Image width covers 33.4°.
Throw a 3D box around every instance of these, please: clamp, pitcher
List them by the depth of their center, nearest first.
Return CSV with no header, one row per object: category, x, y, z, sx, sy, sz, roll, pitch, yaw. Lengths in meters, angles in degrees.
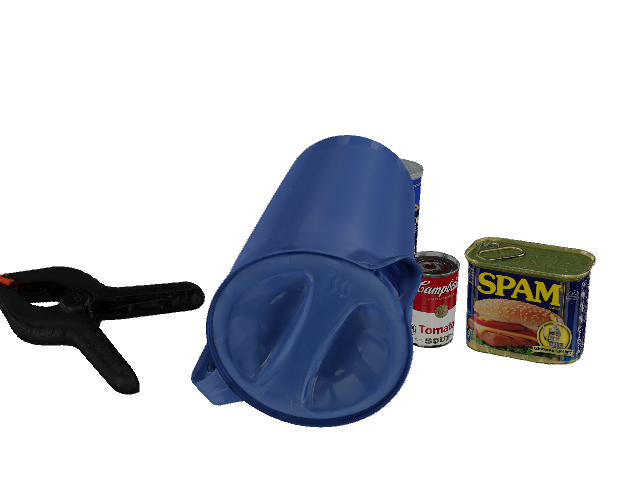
pitcher,-0.001,0.019,0.779,0.149,0.145,0.242,8,27,5
clamp,-0.181,0.054,0.858,0.172,0.039,0.120,22,38,22

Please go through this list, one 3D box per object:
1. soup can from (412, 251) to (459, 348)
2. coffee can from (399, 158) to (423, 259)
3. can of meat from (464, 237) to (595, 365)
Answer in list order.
soup can,0.134,0.073,1.318,0.068,0.102,0.068,1,24,-1
coffee can,0.043,-0.005,1.028,0.103,0.140,0.103,2,15,-1
can of meat,0.170,0.050,0.879,0.102,0.084,0.057,9,24,24
